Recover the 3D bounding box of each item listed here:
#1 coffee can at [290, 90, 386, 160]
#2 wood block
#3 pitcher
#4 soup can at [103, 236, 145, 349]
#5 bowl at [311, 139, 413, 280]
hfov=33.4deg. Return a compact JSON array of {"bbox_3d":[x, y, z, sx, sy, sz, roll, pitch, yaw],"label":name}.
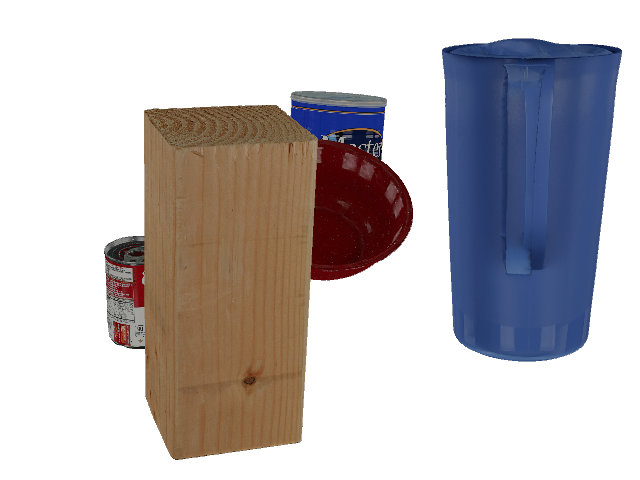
[{"bbox_3d":[0.015,-0.086,1.149,0.103,0.140,0.103,4,12,-1],"label":"coffee can"},{"bbox_3d":[-0.062,0.025,0.685,0.090,0.206,0.090,-4,22,-19],"label":"wood block"},{"bbox_3d":[0.157,-0.032,0.824,0.149,0.243,0.145,-10,17,-32],"label":"pitcher"},{"bbox_3d":[-0.192,0.055,1.126,0.068,0.102,0.068,2,23,-1],"label":"soup can"},{"bbox_3d":[-0.001,-0.017,0.953,0.162,0.162,0.055,0,-43,-10],"label":"bowl"}]
